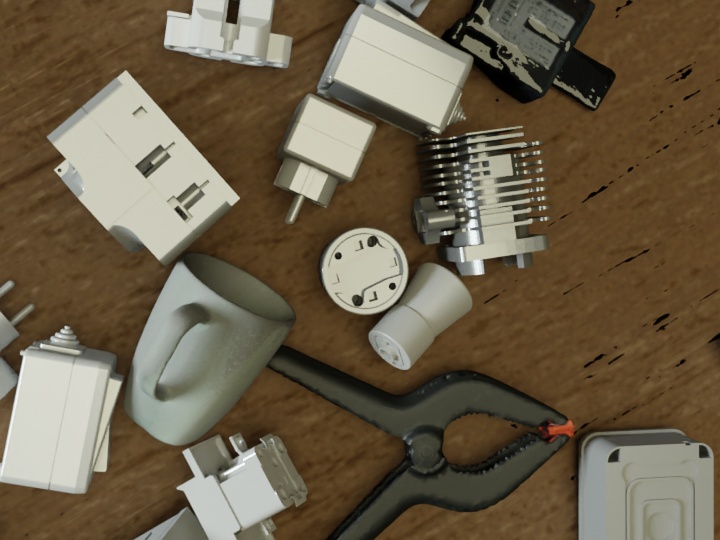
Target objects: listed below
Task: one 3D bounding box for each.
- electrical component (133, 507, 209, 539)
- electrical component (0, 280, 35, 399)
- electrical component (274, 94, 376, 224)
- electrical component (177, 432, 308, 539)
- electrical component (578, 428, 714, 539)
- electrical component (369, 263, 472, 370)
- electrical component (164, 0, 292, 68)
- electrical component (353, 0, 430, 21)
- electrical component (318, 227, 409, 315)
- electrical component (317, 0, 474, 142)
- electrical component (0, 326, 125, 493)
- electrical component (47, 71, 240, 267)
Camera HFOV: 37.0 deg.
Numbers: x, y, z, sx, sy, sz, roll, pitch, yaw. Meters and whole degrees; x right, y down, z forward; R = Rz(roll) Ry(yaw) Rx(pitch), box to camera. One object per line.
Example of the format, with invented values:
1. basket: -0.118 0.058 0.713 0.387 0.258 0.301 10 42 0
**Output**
1. electrical component: -0.100 0.239 0.665 0.062 0.089 0.150 -34 98 29
2. electrical component: -0.239 0.040 0.664 0.079 0.043 0.077 -43 106 -19
3. electrical component: -0.030 -0.064 0.682 0.047 0.066 0.076 24 88 -9
4. electrical component: -0.072 0.139 0.679 0.064 0.042 0.081 -31 84 21
5. electrical component: 0.192 0.167 0.729 0.078 0.057 0.113 -1 92 -9
6. electrical component: 0.037 0.032 0.698 0.044 0.044 0.065 47 65 -8
7. electrical component: -0.080 -0.162 0.676 0.078 0.058 0.057 8 94 -9
8. electrical component: 0.023 -0.193 0.674 0.056 0.089 0.050 30 87 -9
9. electrical component: 0.000 0.000 0.699 0.055 0.047 0.055 0 92 -9
10. electrical component: 0.029 -0.126 0.692 0.096 0.062 0.061 24 88 -9
11. electrical component: -0.181 0.084 0.666 0.061 0.062 0.096 11 90 -9
12. electrical component: -0.126 -0.051 0.625 0.062 0.150 0.089 -42 97 -6
